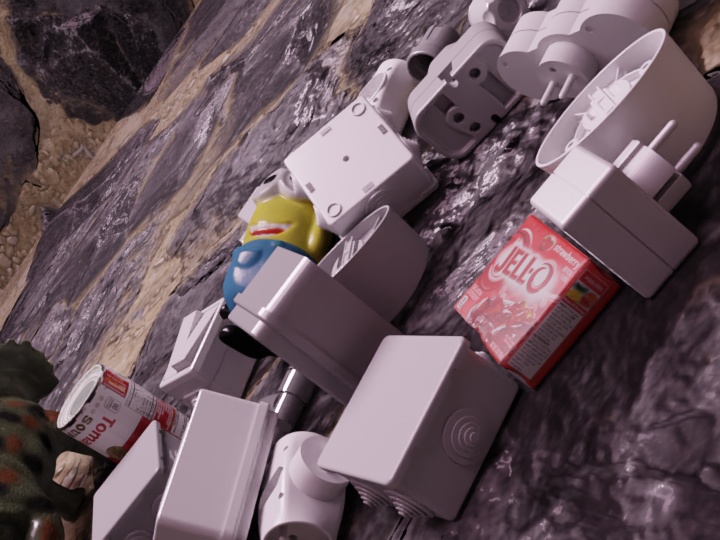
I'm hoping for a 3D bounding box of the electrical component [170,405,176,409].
[{"bbox_3d":[-0.209,0.144,1.023,0.055,0.047,0.055,-44,23,24],"label":"electrical component"}]

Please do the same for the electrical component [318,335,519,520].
[{"bbox_3d":[0.033,0.086,0.598,0.099,0.048,0.100,-61,22,-17],"label":"electrical component"}]

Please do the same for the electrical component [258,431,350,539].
[{"bbox_3d":[-0.028,0.128,0.656,0.079,0.043,0.077,-59,16,30],"label":"electrical component"}]

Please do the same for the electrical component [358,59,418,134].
[{"bbox_3d":[0.015,-0.146,0.997,0.079,0.044,0.077,-26,34,50],"label":"electrical component"}]

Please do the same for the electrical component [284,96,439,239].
[{"bbox_3d":[-0.001,-0.077,0.847,0.100,0.048,0.099,-39,55,5],"label":"electrical component"}]

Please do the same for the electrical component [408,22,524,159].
[{"bbox_3d":[0.084,-0.140,0.831,0.095,0.054,0.059,-47,22,19],"label":"electrical component"}]

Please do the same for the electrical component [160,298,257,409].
[{"bbox_3d":[-0.131,0.080,0.936,0.062,0.061,0.096,-29,32,48],"label":"electrical component"}]

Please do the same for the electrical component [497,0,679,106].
[{"bbox_3d":[0.141,-0.139,0.709,0.138,0.052,0.073,-10,48,60],"label":"electrical component"}]

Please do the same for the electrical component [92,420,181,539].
[{"bbox_3d":[-0.173,0.186,0.880,0.099,0.048,0.099,-51,21,7],"label":"electrical component"}]

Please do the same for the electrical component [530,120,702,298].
[{"bbox_3d":[0.139,-0.039,0.541,0.076,0.066,0.047,-51,21,8],"label":"electrical component"}]

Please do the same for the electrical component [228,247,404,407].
[{"bbox_3d":[-0.021,0.043,0.689,0.057,0.113,0.078,-53,21,-6],"label":"electrical component"}]

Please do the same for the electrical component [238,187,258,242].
[{"bbox_3d":[-0.093,-0.034,1.052,0.075,0.047,0.083,-56,21,-1],"label":"electrical component"}]

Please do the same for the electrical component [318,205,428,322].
[{"bbox_3d":[0.000,0.000,0.777,0.099,0.064,0.099,-44,23,24],"label":"electrical component"}]

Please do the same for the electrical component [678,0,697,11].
[{"bbox_3d":[0.201,-0.209,0.692,0.080,0.051,0.080,-44,23,24],"label":"electrical component"}]

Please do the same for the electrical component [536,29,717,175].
[{"bbox_3d":[0.146,-0.084,0.598,0.099,0.064,0.099,-44,23,25],"label":"electrical component"}]

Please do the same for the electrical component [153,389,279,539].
[{"bbox_3d":[-0.098,0.154,0.704,0.108,0.056,0.108,-78,4,-46],"label":"electrical component"}]

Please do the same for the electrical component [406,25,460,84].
[{"bbox_3d":[0.068,-0.194,0.969,0.040,0.040,0.046,-28,28,49],"label":"electrical component"}]

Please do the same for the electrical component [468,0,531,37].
[{"bbox_3d":[0.112,-0.215,0.901,0.043,0.043,0.062,-56,20,-5],"label":"electrical component"}]
